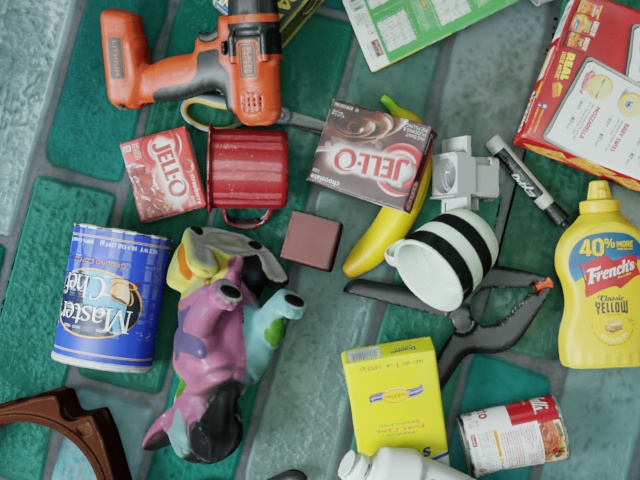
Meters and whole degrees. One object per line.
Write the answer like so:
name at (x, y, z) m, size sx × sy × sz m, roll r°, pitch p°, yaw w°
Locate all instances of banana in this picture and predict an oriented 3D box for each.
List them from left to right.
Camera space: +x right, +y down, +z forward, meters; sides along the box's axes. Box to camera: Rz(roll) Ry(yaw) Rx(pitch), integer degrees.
banana at (0.078, -0.051, 1.123) m, size 0.070 × 0.037 × 0.198 m, roll 12°, pitch 87°, yaw 21°

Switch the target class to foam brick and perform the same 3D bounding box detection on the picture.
foam brick at (-0.007, 0.001, 1.102) m, size 0.051 × 0.078 × 0.053 m, roll 15°, pitch 87°, yaw 4°

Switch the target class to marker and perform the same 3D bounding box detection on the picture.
marker at (0.220, -0.061, 1.124) m, size 0.020 × 0.020 × 0.121 m, roll -40°, pitch 87°, yaw 0°

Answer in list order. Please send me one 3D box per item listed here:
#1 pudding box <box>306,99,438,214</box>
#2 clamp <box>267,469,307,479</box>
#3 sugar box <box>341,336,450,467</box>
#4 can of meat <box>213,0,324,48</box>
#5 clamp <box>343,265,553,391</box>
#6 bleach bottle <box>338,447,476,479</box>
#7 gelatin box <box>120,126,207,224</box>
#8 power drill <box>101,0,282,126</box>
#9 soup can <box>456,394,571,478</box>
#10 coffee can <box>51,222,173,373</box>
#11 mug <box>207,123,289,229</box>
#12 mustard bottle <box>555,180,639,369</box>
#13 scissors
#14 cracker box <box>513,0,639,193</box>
pudding box at (0.054, -0.085, 1.095) m, size 0.114 × 0.039 × 0.090 m, roll 18°, pitch 89°, yaw 22°
clamp at (-0.093, 0.284, 1.112) m, size 0.171 × 0.039 × 0.120 m, roll 13°, pitch 87°, yaw 3°
sugar box at (0.080, 0.191, 1.080) m, size 0.093 × 0.048 × 0.176 m, roll -9°, pitch 105°, yaw 2°
can of meat at (-0.051, -0.259, 1.124) m, size 0.084 × 0.057 × 0.102 m, roll 41°, pitch 90°, yaw 5°
clamp at (0.146, 0.094, 1.112) m, size 0.210 × 0.036 × 0.164 m, roll -17°, pitch 89°, yaw 5°
bleach bottle at (0.125, 0.279, 1.052) m, size 0.250 × 0.068 × 0.102 m, roll 29°, pitch 89°, yaw -17°
gelatin box at (-0.165, -0.069, 1.133) m, size 0.073 × 0.030 × 0.089 m, roll -15°, pitch 88°, yaw 1°
power drill at (-0.129, -0.206, 1.090) m, size 0.188 × 0.057 × 0.184 m, roll 0°, pitch 98°, yaw 20°
soup can at (0.197, 0.202, 1.091) m, size 0.102 × 0.068 × 0.068 m, roll -13°, pitch 87°, yaw 2°
coffee can at (-0.212, 0.059, 1.094) m, size 0.103 × 0.103 × 0.140 m, roll 9°, pitch 88°, yaw 2°
mug at (-0.074, -0.063, 1.108) m, size 0.081 × 0.093 × 0.117 m, roll 1°, pitch 118°, yaw -3°
mustard bottle at (0.292, 0.035, 1.099) m, size 0.096 × 0.058 × 0.191 m, roll -2°, pitch 87°, yaw 0°
scissors at (-0.048, -0.152, 1.140) m, size 0.202 × 0.016 × 0.096 m, roll 1°, pitch 88°, yaw 2°
cracker box at (0.330, -0.139, 1.099) m, size 0.213 × 0.072 × 0.164 m, roll 21°, pitch 89°, yaw 2°
